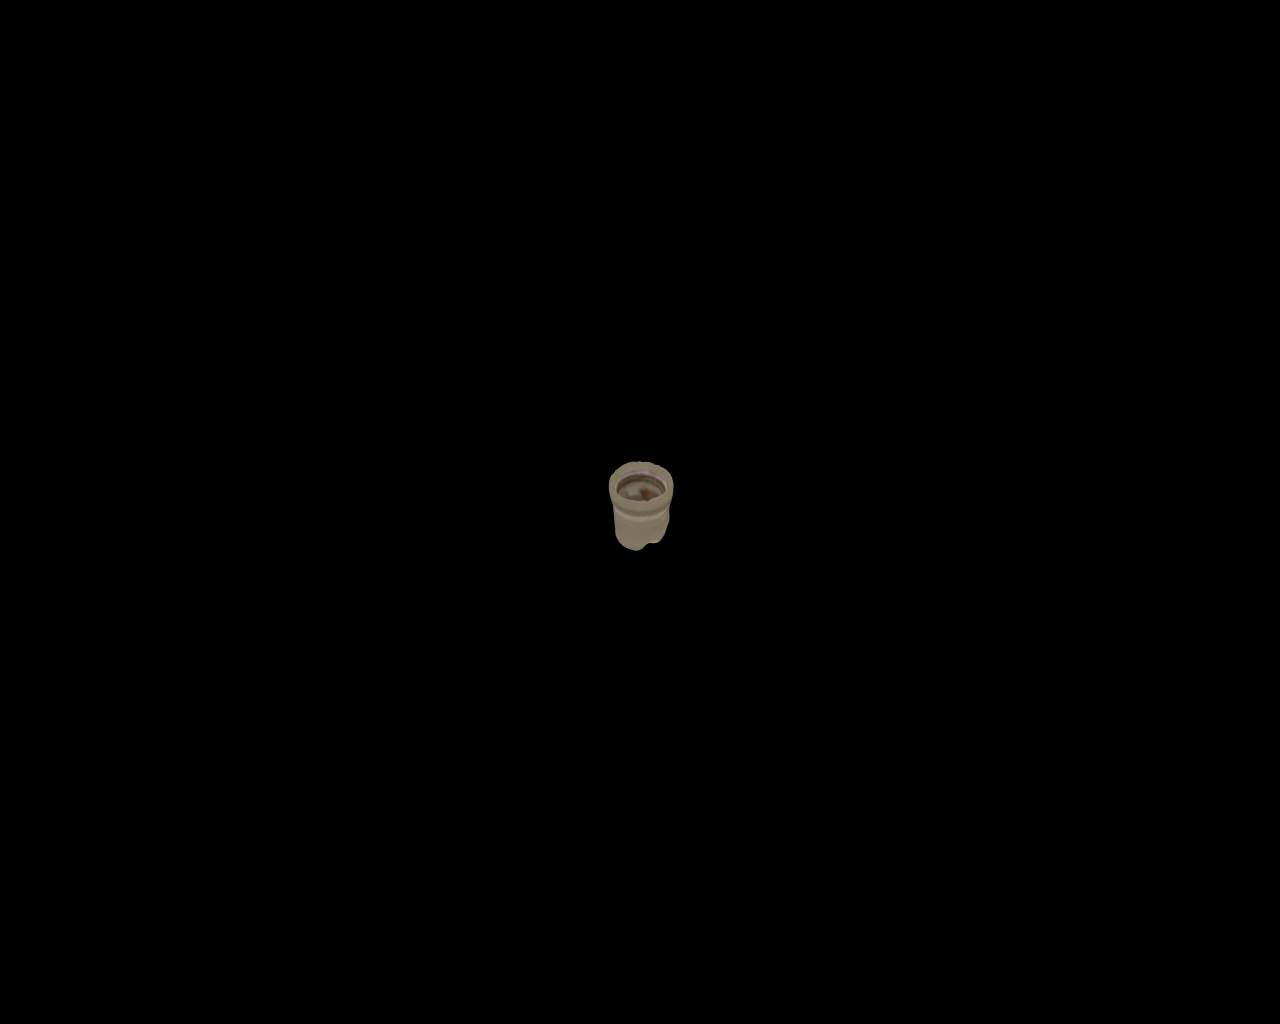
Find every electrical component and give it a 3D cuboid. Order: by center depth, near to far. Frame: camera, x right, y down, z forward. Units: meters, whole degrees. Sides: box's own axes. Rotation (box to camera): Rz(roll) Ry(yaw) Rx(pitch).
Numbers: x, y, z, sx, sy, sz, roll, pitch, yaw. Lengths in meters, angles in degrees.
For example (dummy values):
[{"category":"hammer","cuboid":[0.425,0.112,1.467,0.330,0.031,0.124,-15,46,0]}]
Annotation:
[{"category":"electrical component","cuboid":[0.001,-0.003,0.650,0.040,0.046,0.040,0,43,0]}]
